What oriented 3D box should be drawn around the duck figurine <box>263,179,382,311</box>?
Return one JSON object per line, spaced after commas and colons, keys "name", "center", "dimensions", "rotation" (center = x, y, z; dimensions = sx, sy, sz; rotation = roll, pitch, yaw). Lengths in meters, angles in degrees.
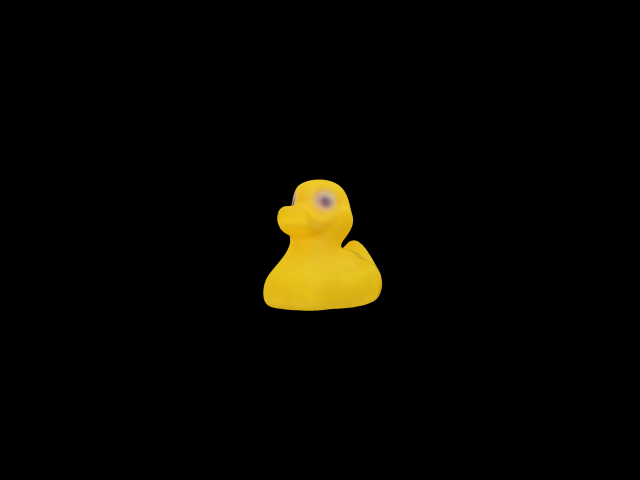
{"name": "duck figurine", "center": [0.004, 0.001, 0.400], "dimensions": [0.077, 0.086, 0.105], "rotation": [0, 0, 32]}
